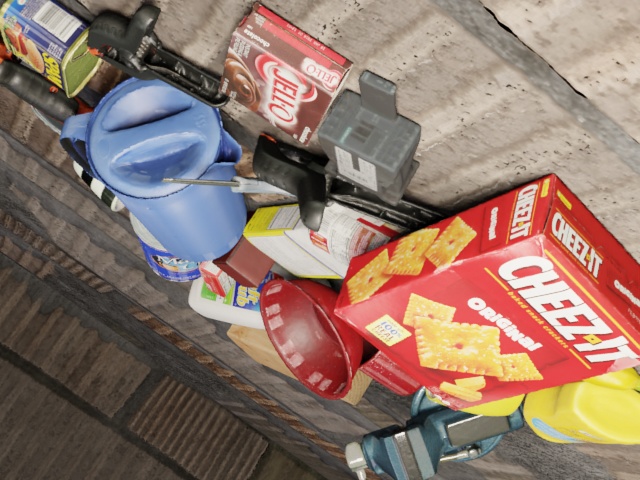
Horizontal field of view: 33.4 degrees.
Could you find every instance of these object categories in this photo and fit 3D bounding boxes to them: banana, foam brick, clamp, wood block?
[{"bbox_3d":[0.228,0.110,1.051,0.198,0.037,0.069,22,160,33],"label":"banana"},{"bbox_3d":[-0.082,0.011,1.274,0.051,0.078,0.053,38,165,-20],"label":"foam brick"},{"bbox_3d":[-0.165,-0.178,0.966,0.172,0.039,0.120,21,154,37],"label":"clamp"},{"bbox_3d":[-0.003,-0.048,0.937,0.164,0.036,0.210,3,-159,-47],"label":"clamp"},{"bbox_3d":[-0.020,0.148,1.519,0.206,0.090,0.090,17,157,43],"label":"wood block"}]

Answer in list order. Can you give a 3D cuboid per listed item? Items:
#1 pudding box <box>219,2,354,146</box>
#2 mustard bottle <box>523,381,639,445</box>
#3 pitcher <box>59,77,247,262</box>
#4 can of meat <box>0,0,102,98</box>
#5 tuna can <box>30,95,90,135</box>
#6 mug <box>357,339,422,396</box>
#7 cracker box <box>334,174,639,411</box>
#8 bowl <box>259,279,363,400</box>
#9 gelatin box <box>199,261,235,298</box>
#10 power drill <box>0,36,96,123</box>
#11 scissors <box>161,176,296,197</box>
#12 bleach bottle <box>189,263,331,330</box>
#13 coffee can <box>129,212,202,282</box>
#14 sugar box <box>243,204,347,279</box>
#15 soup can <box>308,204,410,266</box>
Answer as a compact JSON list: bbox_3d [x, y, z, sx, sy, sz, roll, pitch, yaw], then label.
[{"bbox_3d":[-0.030,-0.130,0.851,0.090,0.039,0.114,33,163,-1],"label":"pudding box"},{"bbox_3d":[0.272,0.187,1.141,0.096,0.058,0.192,19,165,-9],"label":"mustard bottle"},{"bbox_3d":[-0.157,-0.065,1.116,0.149,0.145,0.243,53,173,19],"label":"pitcher"},{"bbox_3d":[-0.269,-0.200,1.066,0.084,0.057,0.102,36,163,0],"label":"can of meat"},{"bbox_3d":[-0.310,-0.154,1.308,0.086,0.033,0.086,30,163,10],"label":"tuna can"},{"bbox_3d":[0.096,0.129,1.282,0.081,0.093,0.117,35,129,-22],"label":"mug"},{"bbox_3d":[0.144,0.054,0.862,0.164,0.072,0.214,41,138,-25],"label":"cracker box"},{"bbox_3d":[0.000,0.105,1.248,0.162,0.055,0.162,37,145,32],"label":"bowl"},{"bbox_3d":[-0.113,0.020,1.332,0.030,0.089,0.073,29,163,14],"label":"gelatin box"},{"bbox_3d":[-0.306,-0.164,1.182,0.187,0.057,0.184,30,-173,-8],"label":"power drill"},{"bbox_3d":[-0.053,-0.050,0.997,0.096,0.016,0.201,7,-175,25],"label":"scissors"},{"bbox_3d":[-0.064,0.067,1.394,0.251,0.102,0.068,5,158,45],"label":"bleach bottle"},{"bbox_3d":[-0.178,-0.015,1.332,0.103,0.102,0.140,31,163,8],"label":"coffee can"},{"bbox_3d":[-0.007,0.001,1.165,0.093,0.048,0.177,38,161,-22],"label":"sugar box"},{"bbox_3d":[0.046,-0.001,1.002,0.102,0.068,0.068,30,165,38],"label":"soup can"}]
